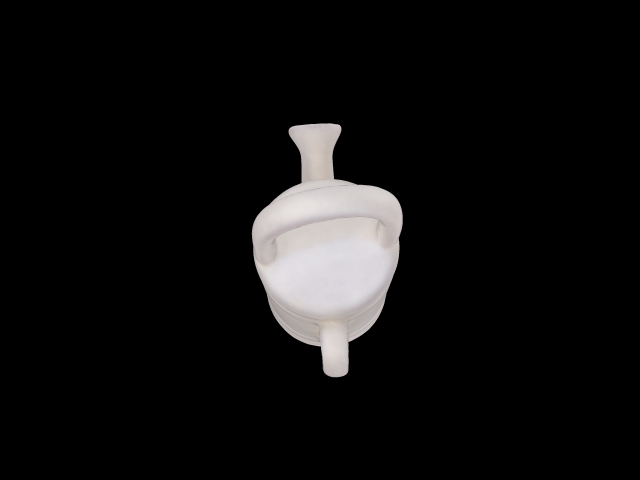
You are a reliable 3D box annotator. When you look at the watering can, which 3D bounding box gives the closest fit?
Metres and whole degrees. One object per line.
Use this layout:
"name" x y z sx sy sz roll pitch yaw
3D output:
"watering can" 0.001 0.002 0.400 0.101 0.194 0.172 -26 72 -9
